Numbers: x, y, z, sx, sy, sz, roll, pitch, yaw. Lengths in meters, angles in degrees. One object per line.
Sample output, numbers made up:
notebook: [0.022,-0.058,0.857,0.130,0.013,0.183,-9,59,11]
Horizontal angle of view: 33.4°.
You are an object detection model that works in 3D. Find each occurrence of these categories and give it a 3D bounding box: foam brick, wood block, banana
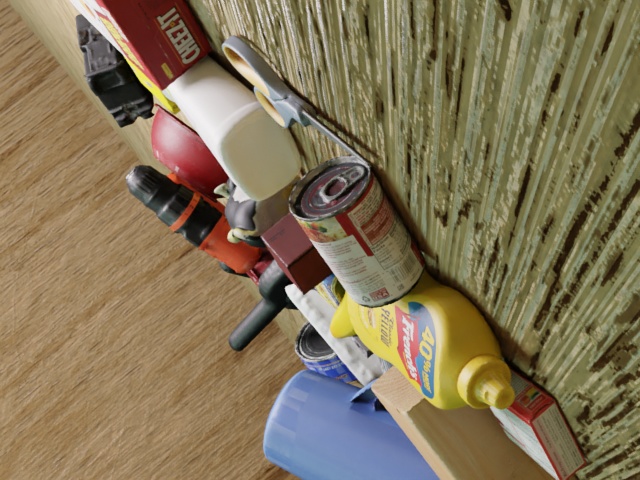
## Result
foam brick: [-0.007,0.001,1.018,0.053,0.078,0.051,47,173,39]
wood block: [0.148,0.188,0.949,0.206,0.090,0.091,54,171,-16]
banana: [0.030,0.033,0.989,0.070,0.037,0.198,17,143,25]

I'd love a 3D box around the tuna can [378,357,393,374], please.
tuna can: [0.083,0.106,1.015,0.086,0.033,0.086,169,90,-74]

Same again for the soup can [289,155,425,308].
soup can: [0.030,-0.005,0.814,0.102,0.068,0.069,56,171,-34]

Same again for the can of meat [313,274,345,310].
can of meat: [0.020,0.034,1.091,0.084,0.057,0.102,42,168,40]

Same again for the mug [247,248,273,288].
mug: [-0.057,0.019,1.368,0.093,0.081,0.117,47,171,31]

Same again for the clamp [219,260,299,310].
clamp: [-0.056,0.031,1.476,0.171,0.120,0.039,38,148,-27]

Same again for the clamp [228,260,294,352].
clamp: [-0.042,0.062,1.294,0.036,0.164,0.210,56,165,22]

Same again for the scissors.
scissors: [-0.012,-0.093,0.841,0.202,0.016,0.096,46,172,31]

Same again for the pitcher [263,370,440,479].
pitcher: [0.069,0.217,1.109,0.243,0.149,0.145,21,167,20]

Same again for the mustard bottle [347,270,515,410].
mustard bottle: [0.090,0.079,0.844,0.192,0.058,0.096,39,135,53]

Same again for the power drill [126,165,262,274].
power drill: [-0.163,-0.036,1.311,0.184,0.057,0.188,39,-179,-16]

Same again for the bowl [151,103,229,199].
bowl: [-0.149,-0.098,1.296,0.162,0.055,0.162,36,-179,-1]

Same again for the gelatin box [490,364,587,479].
gelatin box: [0.168,0.143,0.848,0.073,0.030,0.089,38,165,53]

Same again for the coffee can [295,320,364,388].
coffee can: [0.047,0.161,1.354,0.140,0.102,0.103,56,171,-30]

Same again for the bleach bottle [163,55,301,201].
bleach bottle: [-0.113,-0.142,1.029,0.251,0.068,0.102,48,171,41]

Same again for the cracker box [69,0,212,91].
cracker box: [-0.205,-0.257,0.993,0.214,0.072,0.164,43,170,41]

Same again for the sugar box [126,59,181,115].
sugar box: [-0.206,-0.230,1.208,0.093,0.048,0.176,43,170,39]
